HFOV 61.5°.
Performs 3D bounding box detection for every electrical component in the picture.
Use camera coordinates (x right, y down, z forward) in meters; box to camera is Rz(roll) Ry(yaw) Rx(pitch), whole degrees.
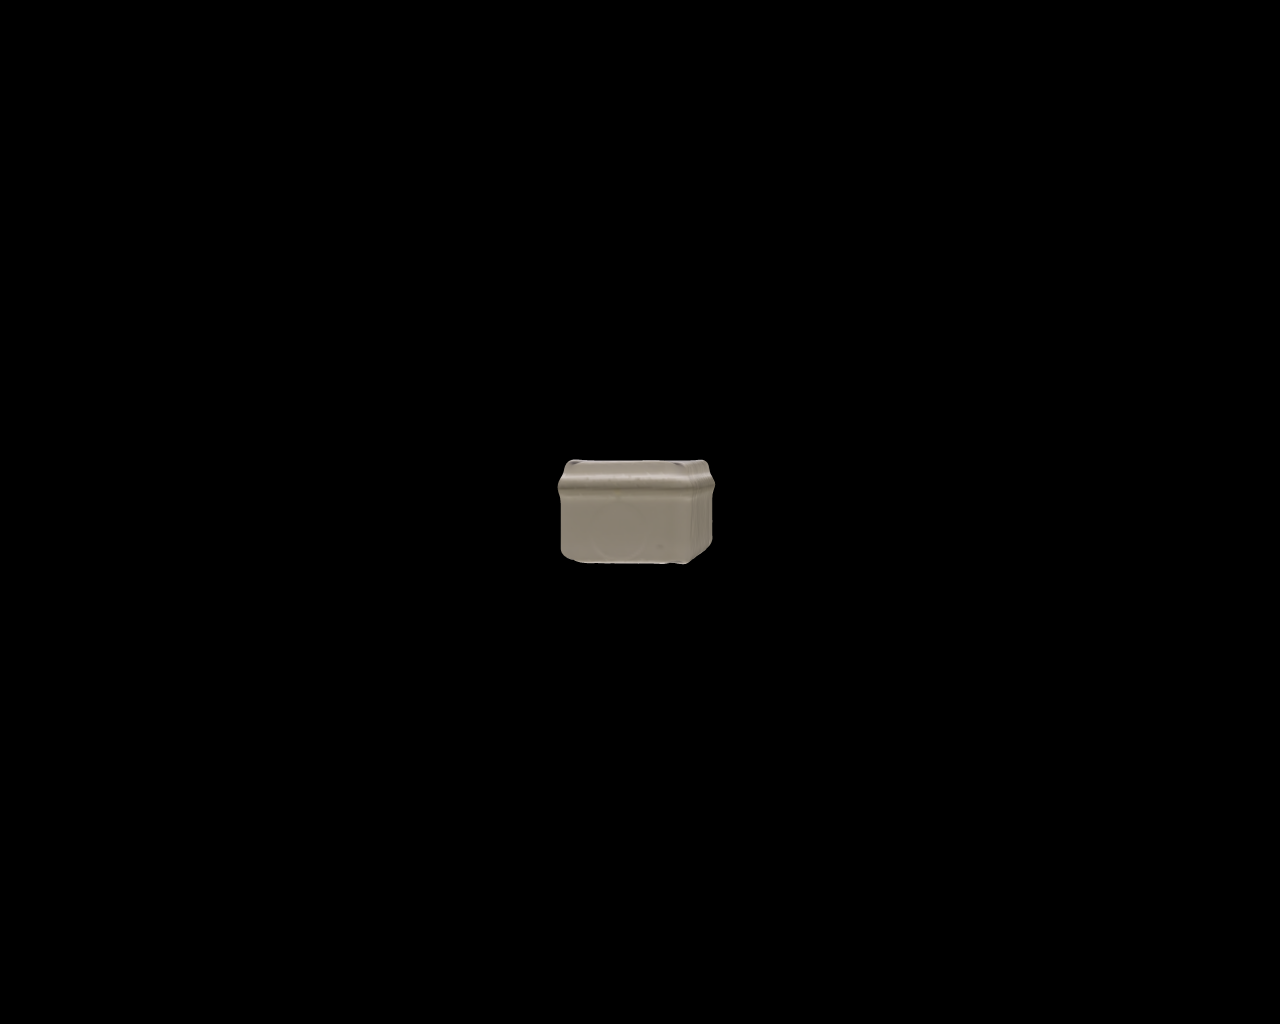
[{"bbox_3d":[0.001,-0.003,0.650,0.078,0.057,0.113,1,3,11],"label":"electrical component"}]
